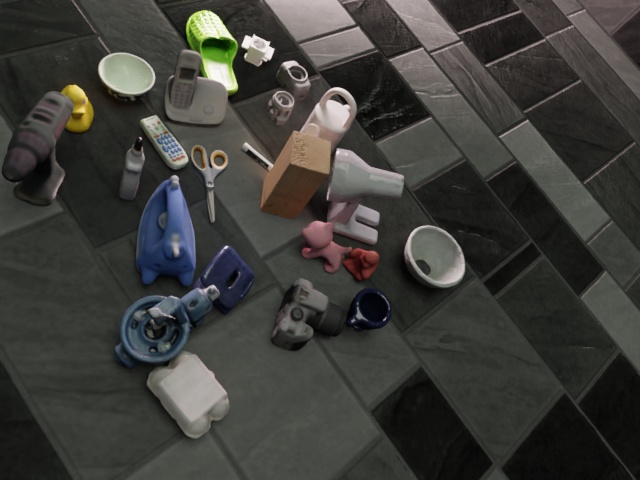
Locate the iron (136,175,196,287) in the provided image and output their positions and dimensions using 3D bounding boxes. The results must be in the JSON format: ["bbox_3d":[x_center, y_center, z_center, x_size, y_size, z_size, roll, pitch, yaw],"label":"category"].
[{"bbox_3d":[-0.302,-0.042,1.159,0.119,0.141,0.258,4,62,-24],"label":"iron"}]

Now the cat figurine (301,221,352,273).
[{"bbox_3d":[0.012,0.005,1.301,0.128,0.117,0.067,29,55,-9],"label":"cat figurine"}]

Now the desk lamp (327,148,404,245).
[{"bbox_3d":[0.090,-0.105,1.339,0.204,0.213,0.118,19,57,-16],"label":"desk lamp"}]

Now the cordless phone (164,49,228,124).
[{"bbox_3d":[-0.276,-0.352,1.313,0.148,0.184,0.094,-2,64,-26],"label":"cordless phone"}]

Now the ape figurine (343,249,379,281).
[{"bbox_3d":[0.106,0.052,1.337,0.076,0.092,0.078,9,60,-22],"label":"ape figurine"}]

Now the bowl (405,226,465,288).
[{"bbox_3d":[0.273,0.053,1.428,0.168,0.074,0.167,12,59,-20],"label":"bowl"}]

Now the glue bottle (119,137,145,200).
[{"bbox_3d":[-0.378,-0.153,1.163,0.037,0.173,0.078,10,60,-20],"label":"glue bottle"}]

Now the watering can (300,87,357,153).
[{"bbox_3d":[0.024,-0.293,1.422,0.101,0.193,0.173,27,55,-10],"label":"watering can"}]

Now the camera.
[{"bbox_3d":[-0.014,0.164,1.212,0.137,0.100,0.143,25,56,-12],"label":"camera"}]

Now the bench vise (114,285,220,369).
[{"bbox_3d":[-0.272,0.127,1.033,0.121,0.219,0.208,36,54,-4],"label":"bench vise"}]

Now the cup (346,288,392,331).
[{"bbox_3d":[0.090,0.170,1.263,0.118,0.094,0.091,-29,79,-35],"label":"cup"}]

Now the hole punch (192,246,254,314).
[{"bbox_3d":[-0.191,0.081,1.178,0.101,0.091,0.109,35,54,-5],"label":"hole punch"}]

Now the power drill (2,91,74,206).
[{"bbox_3d":[-0.526,-0.156,1.070,0.076,0.208,0.229,18,57,-16],"label":"power drill"}]

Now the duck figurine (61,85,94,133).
[{"bbox_3d":[-0.523,-0.294,1.222,0.078,0.086,0.104,-9,68,-29],"label":"duck figurine"}]

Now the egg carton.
[{"bbox_3d":[-0.240,0.283,1.057,0.150,0.069,0.107,49,54,5],"label":"egg carton"}]
